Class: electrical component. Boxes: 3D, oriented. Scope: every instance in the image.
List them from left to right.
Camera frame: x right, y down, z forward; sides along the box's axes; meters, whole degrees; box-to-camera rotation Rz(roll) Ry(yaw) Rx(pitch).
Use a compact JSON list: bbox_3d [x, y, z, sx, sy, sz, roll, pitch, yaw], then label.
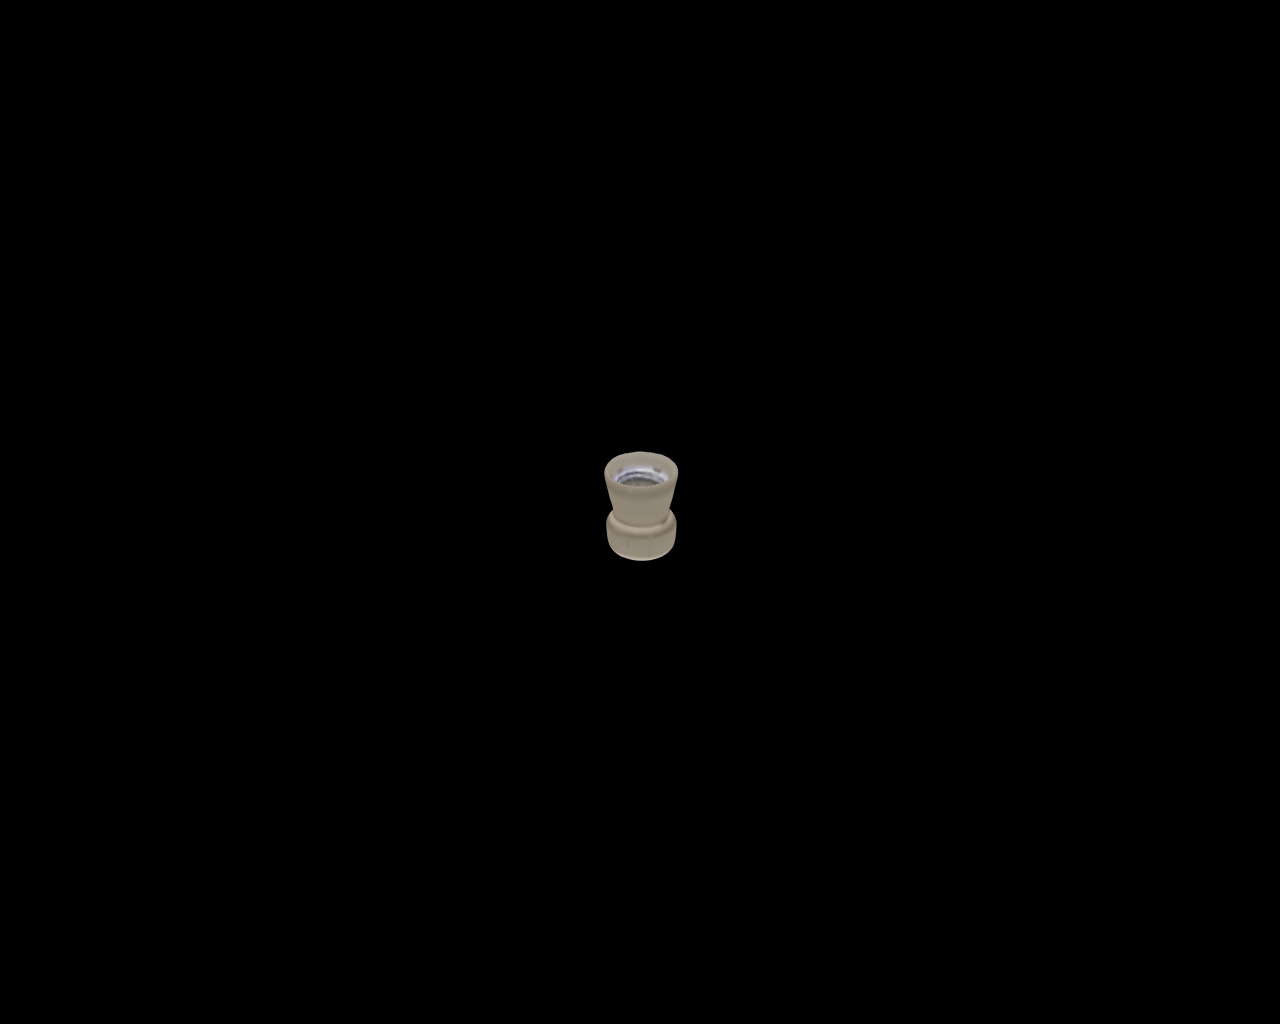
[{"bbox_3d":[0.001,-0.003,0.650,0.045,0.055,0.045,0,31,0],"label":"electrical component"}]
